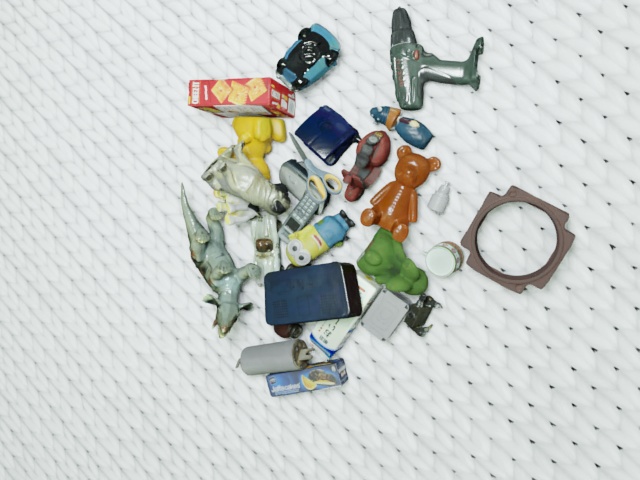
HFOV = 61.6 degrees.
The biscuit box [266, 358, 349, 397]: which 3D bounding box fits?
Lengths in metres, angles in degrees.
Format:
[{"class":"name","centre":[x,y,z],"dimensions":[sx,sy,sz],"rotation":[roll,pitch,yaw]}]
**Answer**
[{"class":"biscuit box","centre":[-0.034,0.348,1.359],"dimensions":[0.203,0.063,0.059],"rotation":[-16,88,20]}]

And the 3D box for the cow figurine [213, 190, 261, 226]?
[{"class":"cow figurine","centre":[-0.214,-0.105,1.366],"dimensions":[0.167,0.098,0.068],"rotation":[53,143,46]}]

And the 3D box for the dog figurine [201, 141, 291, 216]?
[{"class":"dog figurine","centre":[-0.176,-0.123,1.290],"dimensions":[0.190,0.172,0.121],"rotation":[46,71,-23]}]

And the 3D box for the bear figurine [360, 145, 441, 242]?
[{"class":"bear figurine","centre":[0.187,-0.110,1.216],"dimensions":[0.120,0.132,0.195],"rotation":[28,109,9]}]

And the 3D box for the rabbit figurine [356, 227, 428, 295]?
[{"class":"rabbit figurine","centre":[0.182,0.062,1.230],"dimensions":[0.170,0.159,0.121],"rotation":[34,95,-2]}]

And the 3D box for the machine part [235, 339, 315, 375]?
[{"class":"machine part","centre":[-0.116,0.298,1.364],"dimensions":[0.243,0.079,0.079],"rotation":[-15,89,31]}]

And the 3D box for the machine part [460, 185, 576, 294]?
[{"class":"machine part","centre":[0.424,-0.001,1.161],"dimensions":[0.202,0.087,0.201],"rotation":[31,104,16]}]

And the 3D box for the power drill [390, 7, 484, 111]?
[{"class":"power drill","centre":[0.256,-0.407,1.193],"dimensions":[0.207,0.086,0.231],"rotation":[4,97,15]}]

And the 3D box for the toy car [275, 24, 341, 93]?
[{"class":"toy car","centre":[-0.024,-0.418,1.277],"dimensions":[0.109,0.103,0.161],"rotation":[43,95,10]}]

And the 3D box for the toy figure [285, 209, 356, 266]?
[{"class":"toy figure","centre":[0.000,-0.001,1.307],"dimensions":[0.180,0.089,0.082],"rotation":[-36,66,-2]}]

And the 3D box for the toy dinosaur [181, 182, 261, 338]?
[{"class":"toy dinosaur","centre":[-0.278,0.056,1.394],"dimensions":[0.405,0.131,0.192],"rotation":[60,138,21]}]

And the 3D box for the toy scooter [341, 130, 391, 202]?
[{"class":"toy scooter","centre":[0.098,-0.171,1.236],"dimensions":[0.075,0.135,0.183],"rotation":[30,102,17]}]

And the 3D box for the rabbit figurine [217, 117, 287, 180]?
[{"class":"rabbit figurine","centre":[-0.172,-0.219,1.338],"dimensions":[0.163,0.122,0.173],"rotation":[1,104,18]}]

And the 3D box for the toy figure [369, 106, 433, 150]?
[{"class":"toy figure","centre":[0.185,-0.264,1.238],"dimensions":[0.154,0.058,0.064],"rotation":[36,126,10]}]

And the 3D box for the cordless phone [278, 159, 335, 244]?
[{"class":"cordless phone","centre":[-0.066,-0.093,1.330],"dimensions":[0.147,0.089,0.184],"rotation":[42,110,11]}]

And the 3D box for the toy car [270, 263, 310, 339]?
[{"class":"toy car","centre":[-0.065,0.151,1.359],"dimensions":[0.089,0.053,0.202],"rotation":[22,96,32]}]

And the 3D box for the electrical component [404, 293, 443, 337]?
[{"class":"electrical component","centre":[0.241,0.174,1.248],"dimensions":[0.045,0.078,0.102],"rotation":[34,105,34]}]

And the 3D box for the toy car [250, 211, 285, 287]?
[{"class":"toy car","centre":[-0.136,0.026,1.374],"dimensions":[0.074,0.056,0.201],"rotation":[-2,93,19]}]

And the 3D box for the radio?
[{"class":"radio","centre":[-0.022,0.128,1.268],"dimensions":[0.230,0.073,0.131],"rotation":[-11,80,27]}]

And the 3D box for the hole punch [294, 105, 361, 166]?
[{"class":"hole punch","centre":[0.015,-0.252,1.287],"dimensions":[0.142,0.092,0.115],"rotation":[43,102,15]}]
